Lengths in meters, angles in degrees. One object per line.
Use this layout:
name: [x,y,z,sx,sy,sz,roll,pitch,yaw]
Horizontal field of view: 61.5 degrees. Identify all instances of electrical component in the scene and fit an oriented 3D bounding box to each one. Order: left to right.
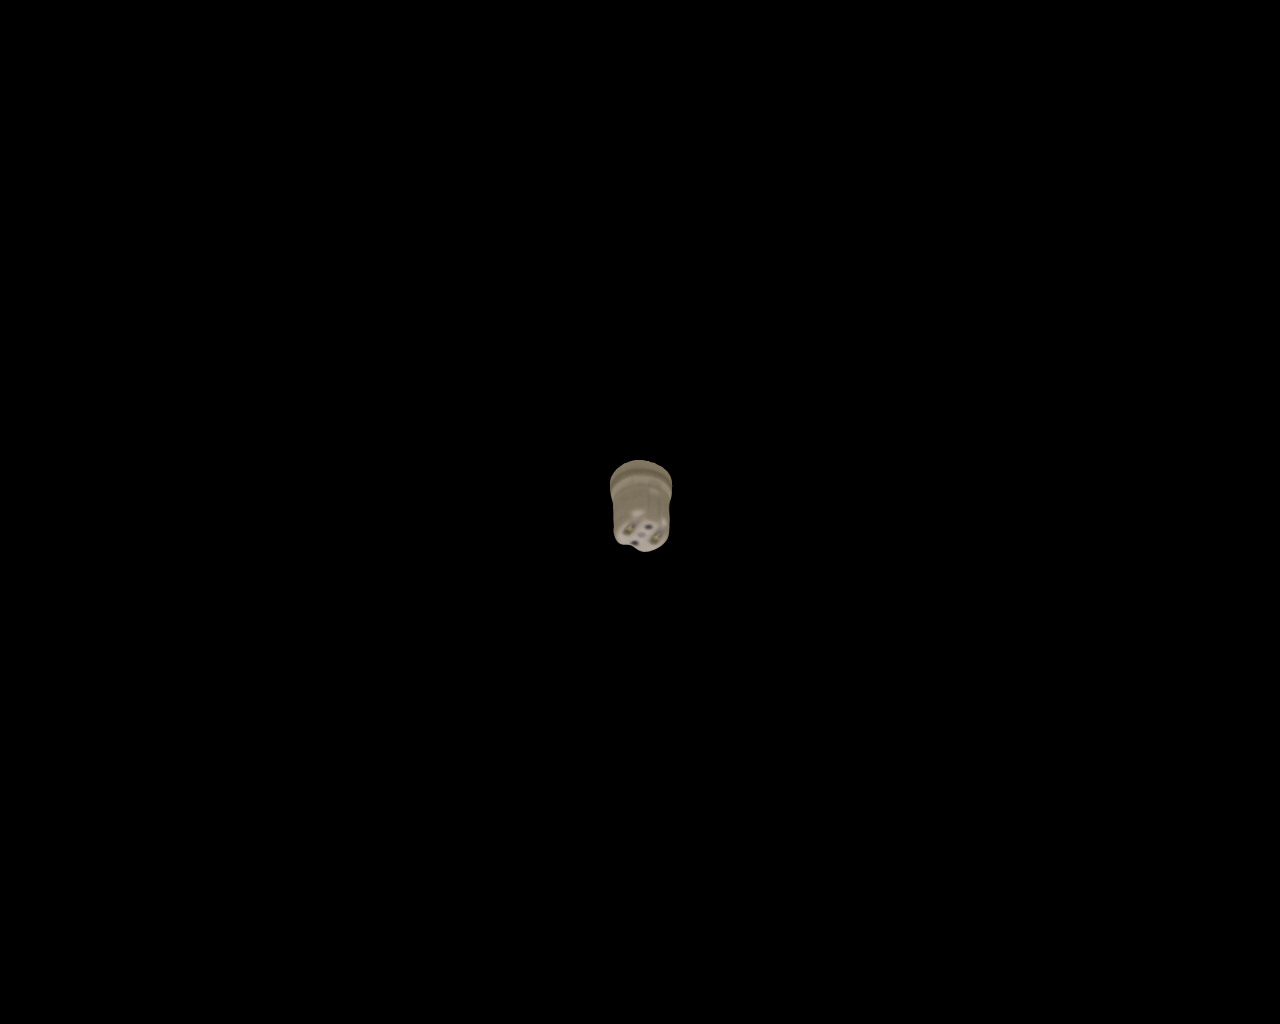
electrical component: [0.001,-0.003,0.650,0.040,0.046,0.040,0,-40,0]
